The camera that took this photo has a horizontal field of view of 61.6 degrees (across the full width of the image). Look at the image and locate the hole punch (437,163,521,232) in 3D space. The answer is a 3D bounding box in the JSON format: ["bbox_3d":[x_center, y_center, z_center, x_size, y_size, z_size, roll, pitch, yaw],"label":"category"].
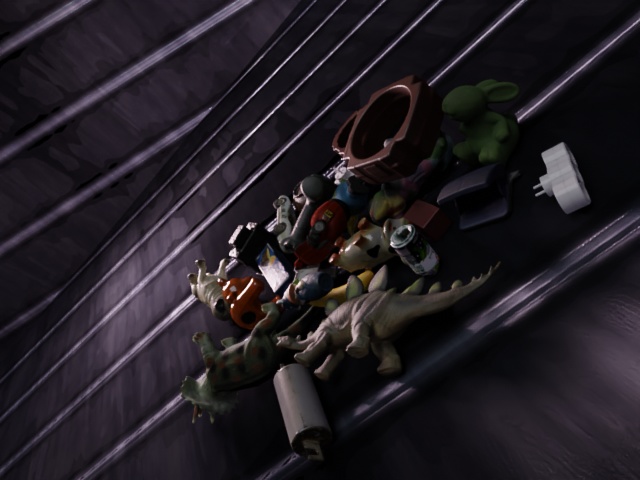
[{"bbox_3d":[0.291,-0.094,1.005,0.142,0.092,0.116,-26,35,42],"label":"hole punch"}]

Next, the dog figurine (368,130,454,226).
[{"bbox_3d":[0.186,-0.121,1.154,0.192,0.108,0.219,-17,48,50],"label":"dog figurine"}]

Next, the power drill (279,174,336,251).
[{"bbox_3d":[-0.018,-0.063,1.346,0.207,0.086,0.232,-62,-10,-3],"label":"power drill"}]

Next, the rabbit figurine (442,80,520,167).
[{"bbox_3d":[0.316,-0.238,1.041,0.159,0.170,0.121,-49,31,4],"label":"rabbit figurine"}]

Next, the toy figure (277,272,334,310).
[{"bbox_3d":[-0.031,0.109,1.129,0.154,0.064,0.058,-29,20,48],"label":"toy figure"}]

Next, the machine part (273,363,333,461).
[{"bbox_3d":[-0.034,0.314,1.007,0.079,0.079,0.243,-46,31,9],"label":"machine part"}]

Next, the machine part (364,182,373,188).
[{"bbox_3d":[0.102,-0.125,1.314,0.139,0.039,0.084,-32,0,24],"label":"machine part"}]

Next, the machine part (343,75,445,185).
[{"bbox_3d":[0.152,-0.220,1.104,0.201,0.087,0.201,-10,58,55],"label":"machine part"}]

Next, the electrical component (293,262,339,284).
[{"bbox_3d":[-0.006,0.090,1.233,0.119,0.047,0.075,-11,48,25],"label":"electrical component"}]

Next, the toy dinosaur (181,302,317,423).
[{"bbox_3d":[-0.158,0.268,1.193,0.405,0.131,0.192,-29,52,17],"label":"toy dinosaur"}]

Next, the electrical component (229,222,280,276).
[{"bbox_3d":[-0.180,0.019,1.465,0.058,0.134,0.115,5,63,56],"label":"electrical component"}]

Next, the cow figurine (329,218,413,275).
[{"bbox_3d":[0.122,0.015,1.100,0.195,0.127,0.085,-38,29,48],"label":"cow figurine"}]

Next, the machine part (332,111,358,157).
[{"bbox_3d":[0.114,-0.292,1.485,0.179,0.056,0.179,-35,33,27],"label":"machine part"}]

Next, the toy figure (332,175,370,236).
[{"bbox_3d":[0.060,-0.082,1.241,0.180,0.089,0.082,109,-177,-57],"label":"toy figure"}]

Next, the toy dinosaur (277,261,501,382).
[{"bbox_3d":[0.103,0.143,0.986,0.472,0.105,0.198,-16,41,35],"label":"toy dinosaur"}]

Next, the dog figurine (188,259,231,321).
[{"bbox_3d":[-0.299,0.169,1.516,0.172,0.121,0.191,108,150,-49],"label":"dog figurine"}]

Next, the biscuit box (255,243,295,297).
[{"bbox_3d":[-0.103,0.082,1.363,0.059,0.062,0.203,-50,30,4],"label":"biscuit box"}]

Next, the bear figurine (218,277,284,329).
[{"bbox_3d":[-0.179,0.138,1.358,0.132,0.120,0.196,-44,26,6],"label":"bear figurine"}]

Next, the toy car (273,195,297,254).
[{"bbox_3d":[-0.092,-0.045,1.469,0.056,0.073,0.202,-13,40,8],"label":"toy car"}]

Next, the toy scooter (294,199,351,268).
[{"bbox_3d":[-0.002,-0.004,1.195,0.135,0.075,0.183,-40,-19,-36],"label":"toy scooter"}]
